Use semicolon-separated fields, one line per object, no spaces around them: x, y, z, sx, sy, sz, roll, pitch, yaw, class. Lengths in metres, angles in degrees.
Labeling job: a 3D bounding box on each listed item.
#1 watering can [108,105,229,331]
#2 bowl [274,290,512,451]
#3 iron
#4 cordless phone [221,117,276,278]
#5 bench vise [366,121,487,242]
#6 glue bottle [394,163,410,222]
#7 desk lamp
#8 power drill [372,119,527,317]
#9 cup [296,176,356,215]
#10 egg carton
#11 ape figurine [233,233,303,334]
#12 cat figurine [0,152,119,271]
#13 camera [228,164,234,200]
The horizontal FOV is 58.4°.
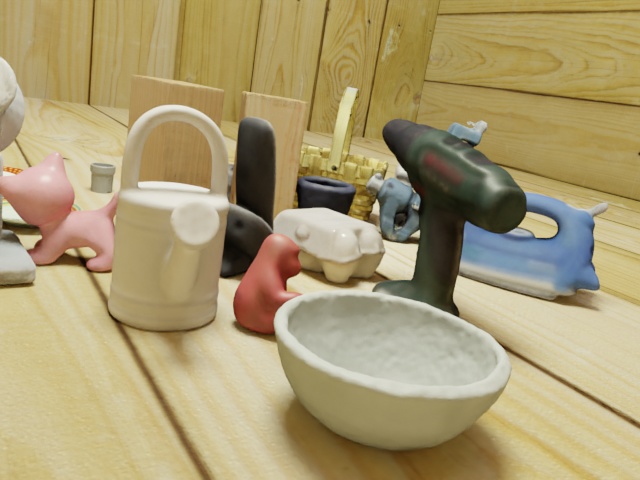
-0.129;-0.022;0.519;0.172;0.194;0.101;22;19;40;watering can
0.045;0.099;0.411;0.167;0.075;0.167;9;15;-2;bowl
0.278;-0.010;0.836;0.257;0.141;0.119;14;15;17;iron
-0.108;-0.061;0.697;0.147;0.185;0.094;19;17;31;cordless phone
0.192;-0.097;0.953;0.208;0.220;0.121;5;15;-15;bench vise
0.151;-0.102;1.040;0.037;0.173;0.078;11;15;7;glue bottle
-0.351;-0.085;0.577;0.118;0.213;0.202;-3;19;-39;desk lamp
0.125;-0.022;0.654;0.076;0.208;0.228;1;17;-30;power drill
0.003;-0.048;0.895;0.092;0.095;0.117;8;15;-5;cup
0.007;0.003;0.758;0.149;0.069;0.107;22;19;39;egg carton
-0.042;0.039;0.545;0.076;0.092;0.077;6;15;-12;ape figurine
-0.277;-0.034;0.620;0.128;0.118;0.067;6;15;-13;cat figurine
-0.195;-0.098;0.946;0.144;0.101;0.136;-4;20;-42;camera
